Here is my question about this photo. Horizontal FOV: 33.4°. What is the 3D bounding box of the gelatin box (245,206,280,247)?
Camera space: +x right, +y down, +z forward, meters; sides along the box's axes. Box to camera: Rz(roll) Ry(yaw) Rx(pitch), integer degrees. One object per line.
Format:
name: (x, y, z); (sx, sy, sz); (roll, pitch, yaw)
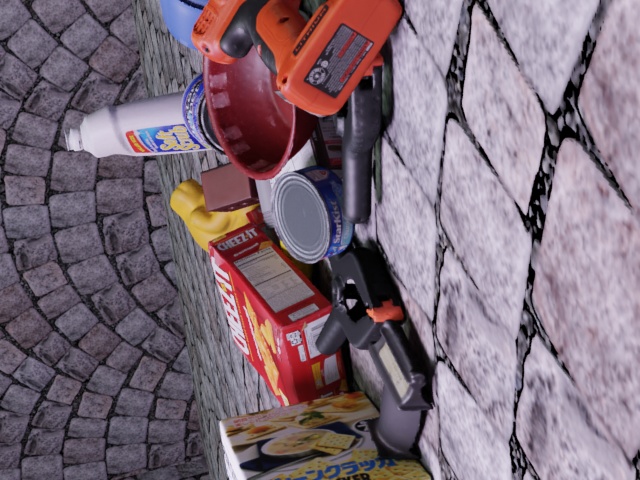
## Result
gelatin box: (-0.059, 0.006, 1.338); (0.073, 0.030, 0.089); (-123, 7, -70)

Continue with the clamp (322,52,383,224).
clamp: (0.026, -0.107, 0.887); (0.171, 0.039, 0.120); (98, 157, -53)

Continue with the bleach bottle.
bleach bottle: (-0.208, -0.149, 1.410); (0.103, 0.250, 0.068); (100, 156, -61)

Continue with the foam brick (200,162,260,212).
foam brick: (-0.100, -0.068, 1.321); (0.078, 0.052, 0.051); (-16, 81, 36)

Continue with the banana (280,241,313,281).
banana: (-0.018, -0.008, 1.194); (0.070, 0.037, 0.198); (50, 155, 31)

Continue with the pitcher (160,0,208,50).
pitcher: (-0.130, -0.301, 1.204); (0.243, 0.145, 0.149); (160, 122, -81)

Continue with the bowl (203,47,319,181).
bowl: (-0.045, -0.138, 0.968); (0.162, 0.055, 0.162); (31, 128, 49)

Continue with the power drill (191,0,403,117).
power drill: (-0.014, -0.193, 0.824); (0.184, 0.057, 0.188); (-57, 39, 15)

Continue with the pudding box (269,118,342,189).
pudding box: (-0.017, -0.086, 1.041); (0.114, 0.039, 0.090); (-43, 59, 59)

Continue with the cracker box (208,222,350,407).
cracker box: (-0.048, 0.101, 1.230); (0.214, 0.072, 0.164); (44, 151, 51)

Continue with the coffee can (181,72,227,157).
coffee can: (-0.110, -0.157, 1.306); (0.140, 0.102, 0.103); (-143, 43, -72)

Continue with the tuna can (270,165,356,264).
tuna can: (-0.007, -0.024, 0.970); (0.086, 0.033, 0.086); (27, 126, 45)

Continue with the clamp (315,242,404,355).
clamp: (0.029, 0.039, 1.009); (0.210, 0.036, 0.164); (-174, 80, -74)
